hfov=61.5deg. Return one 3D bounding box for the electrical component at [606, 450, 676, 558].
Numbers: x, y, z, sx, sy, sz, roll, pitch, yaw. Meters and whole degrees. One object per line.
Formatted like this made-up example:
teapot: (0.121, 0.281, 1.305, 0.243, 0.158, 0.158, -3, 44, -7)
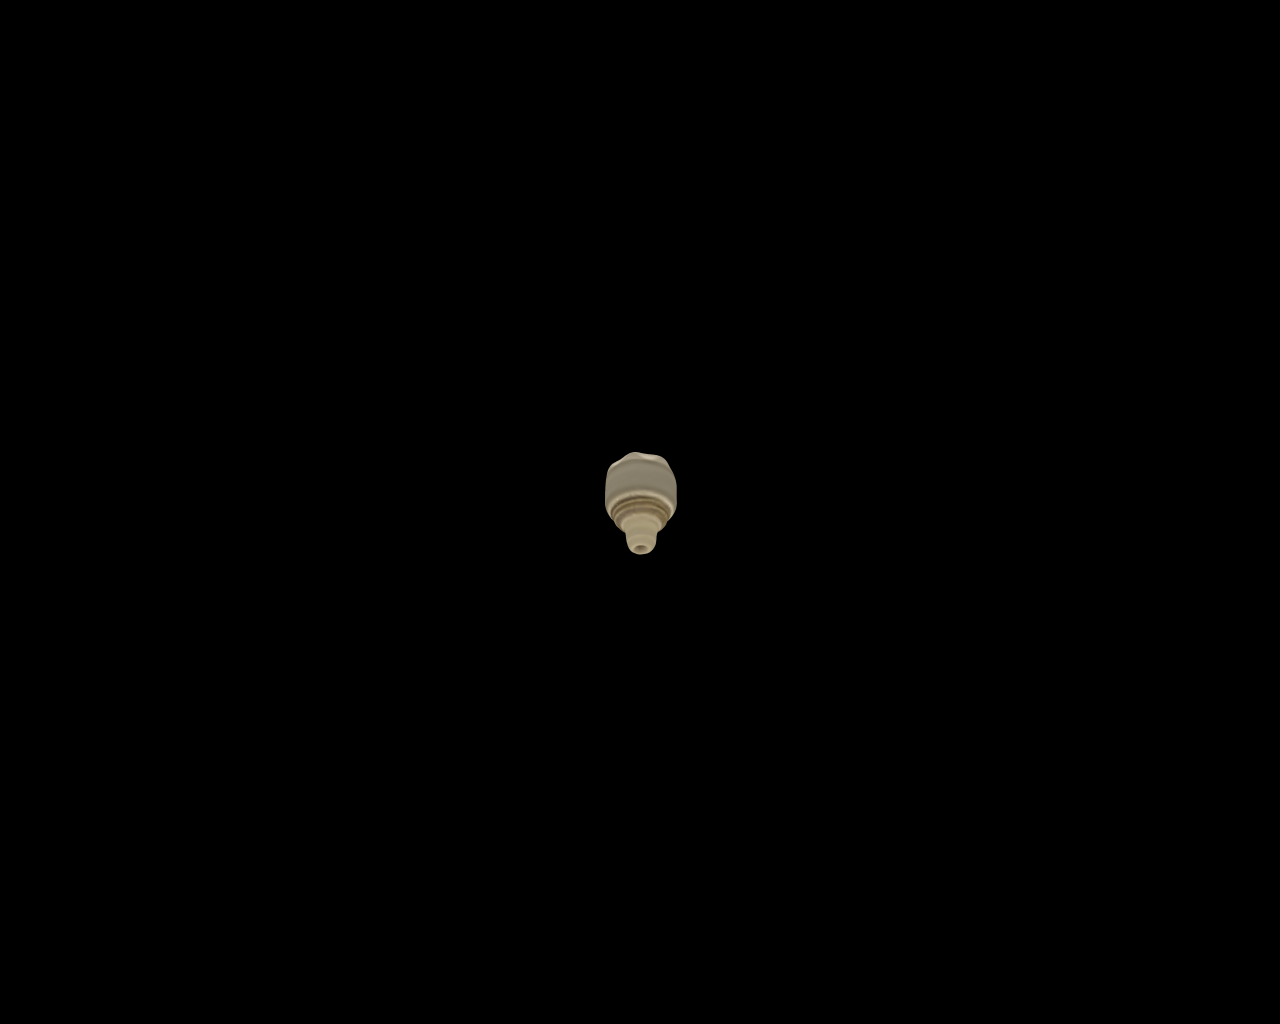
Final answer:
electrical component: (0.001, -0.003, 0.650, 0.043, 0.062, 0.043, 0, -34, 0)
